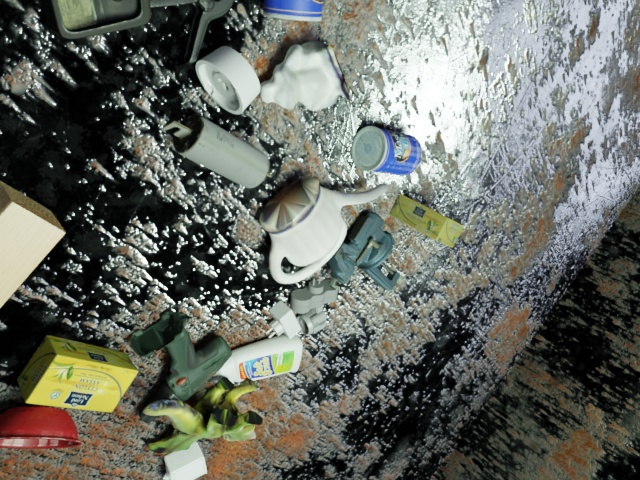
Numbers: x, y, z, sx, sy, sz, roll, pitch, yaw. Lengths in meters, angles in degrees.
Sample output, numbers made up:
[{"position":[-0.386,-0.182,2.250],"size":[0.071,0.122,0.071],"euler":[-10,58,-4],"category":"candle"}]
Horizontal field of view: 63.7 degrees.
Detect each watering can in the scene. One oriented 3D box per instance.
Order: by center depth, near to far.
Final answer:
[{"position":[0.003,-0.057,1.139],"size":[0.350,0.105,0.220],"euler":[-47,137,-12],"category":"watering can"}]

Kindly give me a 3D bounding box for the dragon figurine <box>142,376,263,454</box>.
[{"position":[-0.270,0.408,1.115],"size":[0.240,0.124,0.407],"euler":[-43,144,20],"category":"dragon figurine"}]

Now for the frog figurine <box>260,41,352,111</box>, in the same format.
[{"position":[-0.035,-0.302,0.986],"size":[0.159,0.125,0.135],"euler":[-18,146,10],"category":"frog figurine"}]
